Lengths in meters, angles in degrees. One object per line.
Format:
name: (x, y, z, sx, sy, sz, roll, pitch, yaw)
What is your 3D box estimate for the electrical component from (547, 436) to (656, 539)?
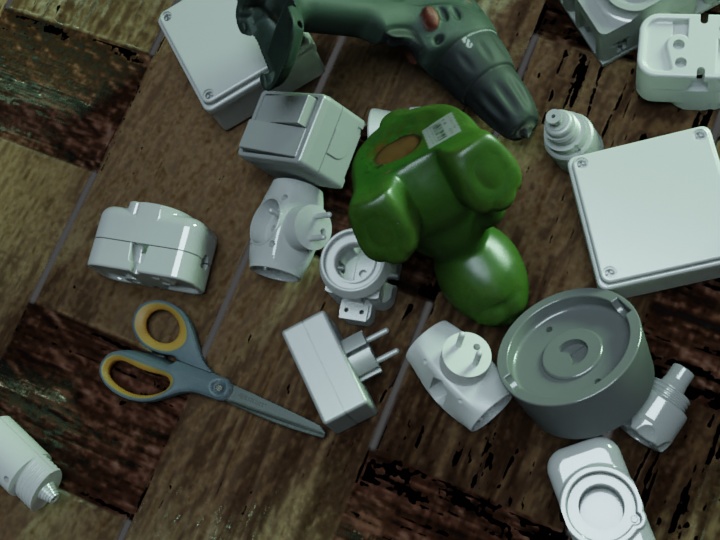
electrical component: (0.172, 0.171, 0.767, 0.054, 0.059, 0.095, -21, 70, 6)

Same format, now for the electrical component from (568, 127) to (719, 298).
electrical component: (0.224, -0.041, 0.821, 0.109, 0.056, 0.108, -13, 71, 9)

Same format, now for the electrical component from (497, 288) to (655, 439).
electrical component: (0.162, 0.073, 0.786, 0.108, 0.060, 0.108, -21, 38, 18)

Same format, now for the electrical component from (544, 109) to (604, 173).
electrical component: (0.164, -0.105, 0.845, 0.040, 0.078, 0.040, -9, 69, 26)

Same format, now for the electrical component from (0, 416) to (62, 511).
electrical component: (-0.276, 0.161, 0.879, 0.081, 0.043, 0.043, 37, 85, 20)

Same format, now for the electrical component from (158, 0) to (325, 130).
electrical component: (-0.103, -0.198, 0.941, 0.109, 0.056, 0.108, -30, 70, 2)

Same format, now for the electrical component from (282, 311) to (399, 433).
electrical component: (-0.007, 0.072, 0.844, 0.076, 0.047, 0.083, -28, 69, 2)

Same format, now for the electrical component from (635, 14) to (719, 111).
electrical component: (0.267, -0.163, 0.846, 0.095, 0.059, 0.053, 5, 75, 14)

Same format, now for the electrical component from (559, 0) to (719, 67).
electrical component: (0.255, -0.264, 0.878, 0.186, 0.060, 0.105, -28, 70, 3)

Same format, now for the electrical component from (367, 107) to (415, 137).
electrical component: (0.037, -0.112, 0.890, 0.055, 0.045, 0.045, -1, 74, 12)

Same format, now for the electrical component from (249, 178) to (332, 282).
electrical component: (-0.050, -0.033, 0.874, 0.079, 0.044, 0.077, -3, 68, 52)

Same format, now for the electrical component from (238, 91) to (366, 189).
electrical component: (-0.055, -0.110, 0.887, 0.096, 0.061, 0.061, 13, 79, 45)

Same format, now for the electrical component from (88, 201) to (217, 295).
electrical component: (-0.173, -0.020, 0.905, 0.095, 0.053, 0.059, 9, 76, 15)

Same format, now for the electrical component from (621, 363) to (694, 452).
electrical component: (0.221, 0.098, 0.787, 0.043, 0.043, 0.062, 34, 82, 19)

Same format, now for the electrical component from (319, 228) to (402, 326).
electrical component: (0.000, 0.000, 0.858, 0.058, 0.057, 0.078, 8, 76, 15)

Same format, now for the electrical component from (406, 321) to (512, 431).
electrical component: (0.077, 0.072, 0.809, 0.043, 0.079, 0.077, -34, 68, -21)
